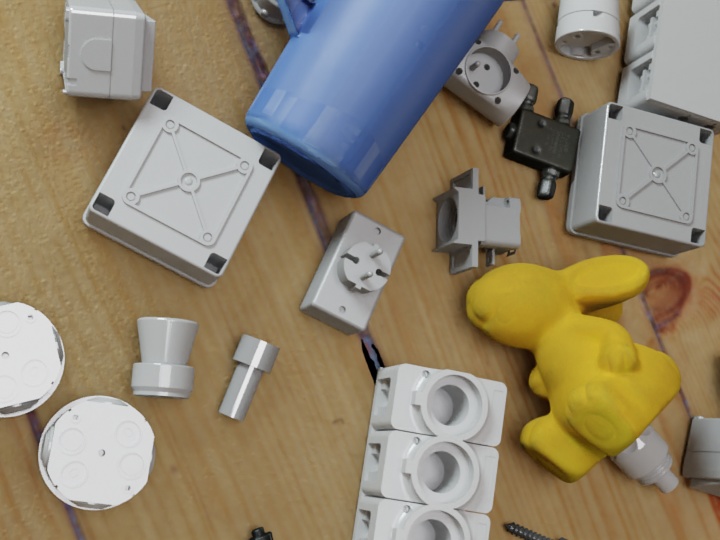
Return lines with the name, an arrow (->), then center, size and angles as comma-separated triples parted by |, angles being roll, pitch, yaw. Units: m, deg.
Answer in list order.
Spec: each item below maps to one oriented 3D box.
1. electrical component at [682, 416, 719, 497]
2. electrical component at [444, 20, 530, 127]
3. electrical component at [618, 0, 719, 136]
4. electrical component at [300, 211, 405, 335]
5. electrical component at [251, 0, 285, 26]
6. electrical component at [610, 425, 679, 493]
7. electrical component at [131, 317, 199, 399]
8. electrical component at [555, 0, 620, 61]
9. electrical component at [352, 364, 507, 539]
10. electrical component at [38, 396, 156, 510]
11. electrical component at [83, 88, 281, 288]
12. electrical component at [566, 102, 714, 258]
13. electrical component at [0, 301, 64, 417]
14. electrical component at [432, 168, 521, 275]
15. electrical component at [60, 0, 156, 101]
electrical component -> 0.321, 0.158, 0.887 | 0.062, 0.096, 0.061 | 20, 77, -15
electrical component -> 0.107, -0.174, 0.899 | 0.077, 0.044, 0.079 | 35, 73, -10
electrical component -> 0.287, -0.199, 0.953 | 0.089, 0.062, 0.150 | 15, 77, -15
electrical component -> 0.000, 0.000, 0.819 | 0.047, 0.076, 0.083 | 28, 74, -12
electrical component -> -0.058, -0.224, 0.844 | 0.048, 0.062, 0.048 | 3, 80, -18
electrical component -> 0.237, 0.157, 0.888 | 0.043, 0.043, 0.062 | -45, 97, -19
electrical component -> -0.141, 0.064, 0.779 | 0.045, 0.045, 0.055 | 7, 80, -17
electrical component -> 0.198, -0.215, 0.931 | 0.055, 0.055, 0.047 | 10, 74, -16
electrical component -> 0.053, 0.153, 0.819 | 0.089, 0.062, 0.150 | 12, 78, -16
electrical component -> -0.183, 0.127, 0.751 | 0.080, 0.051, 0.080 | 3, 80, -18
electrical component -> -0.131, -0.060, 0.796 | 0.109, 0.056, 0.108 | 29, 74, -12
electrical component -> 0.239, -0.076, 0.920 | 0.109, 0.056, 0.108 | 12, 78, -16
electrical component -> -0.245, 0.061, 0.742 | 0.080, 0.051, 0.080 | 3, 80, -18
electrical component -> 0.096, -0.038, 0.875 | 0.064, 0.042, 0.081 | 5, 80, -21
electrical component -> -0.184, -0.163, 0.780 | 0.061, 0.096, 0.061 | 1, 110, -18
